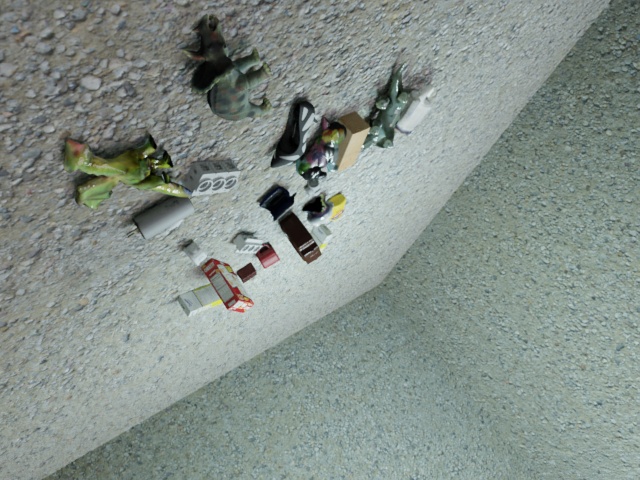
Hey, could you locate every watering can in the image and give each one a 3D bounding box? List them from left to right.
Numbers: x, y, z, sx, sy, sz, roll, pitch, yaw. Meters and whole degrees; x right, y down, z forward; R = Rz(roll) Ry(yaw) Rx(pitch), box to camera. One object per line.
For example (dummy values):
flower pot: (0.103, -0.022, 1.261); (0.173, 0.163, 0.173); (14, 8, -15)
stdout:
watering can: (0.358, -0.509, 2.018); (0.220, 0.104, 0.353); (-54, 176, 31)

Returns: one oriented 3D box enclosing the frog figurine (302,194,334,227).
frog figurine: (0.007, -0.115, 2.284); (0.139, 0.124, 0.156); (-55, 152, -12)

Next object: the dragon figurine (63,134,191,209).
dragon figurine: (-0.502, -0.148, 1.316); (0.243, 0.124, 0.403); (-21, 158, 0)
